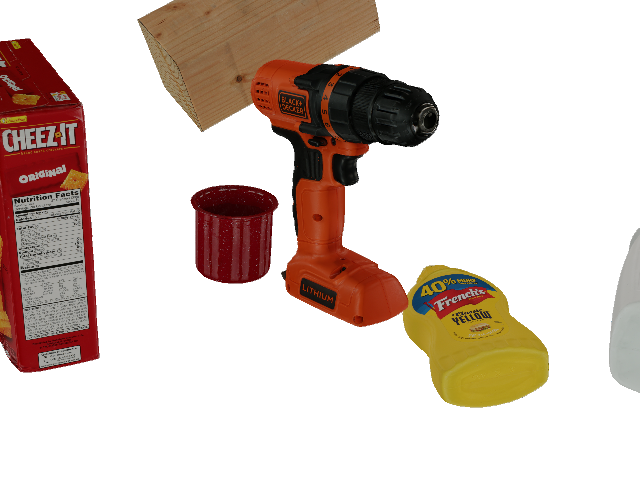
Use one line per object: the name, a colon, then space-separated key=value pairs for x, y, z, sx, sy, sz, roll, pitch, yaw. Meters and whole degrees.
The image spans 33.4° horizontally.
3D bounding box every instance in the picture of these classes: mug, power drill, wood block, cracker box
mug: x=-0.091 y=-0.010 z=1.159 sx=0.093 sy=0.081 sz=0.117 roll=7 pitch=24 yaw=7
power drill: x=0.022 y=-0.036 z=0.781 sx=0.057 sy=0.188 sz=0.185 roll=-17 pitch=24 yaw=-32
wood block: x=-0.056 y=-0.207 z=1.028 sx=0.206 sy=0.091 sz=0.090 roll=-31 pitch=52 yaw=-12
cracker box: x=-0.232 y=-0.029 z=0.830 sx=0.072 sy=0.214 sz=0.164 roll=-11 pitch=30 yaw=-24

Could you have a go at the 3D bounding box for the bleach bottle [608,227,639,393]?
bleach bottle: x=0.263 y=0.033 z=0.750 sx=0.103 sy=0.068 sz=0.250 roll=10 pitch=21 yaw=18

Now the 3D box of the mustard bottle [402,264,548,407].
mustard bottle: x=0.127 y=0.073 z=0.962 sx=0.096 sy=0.058 sz=0.192 roll=-12 pitch=27 yaw=-7
